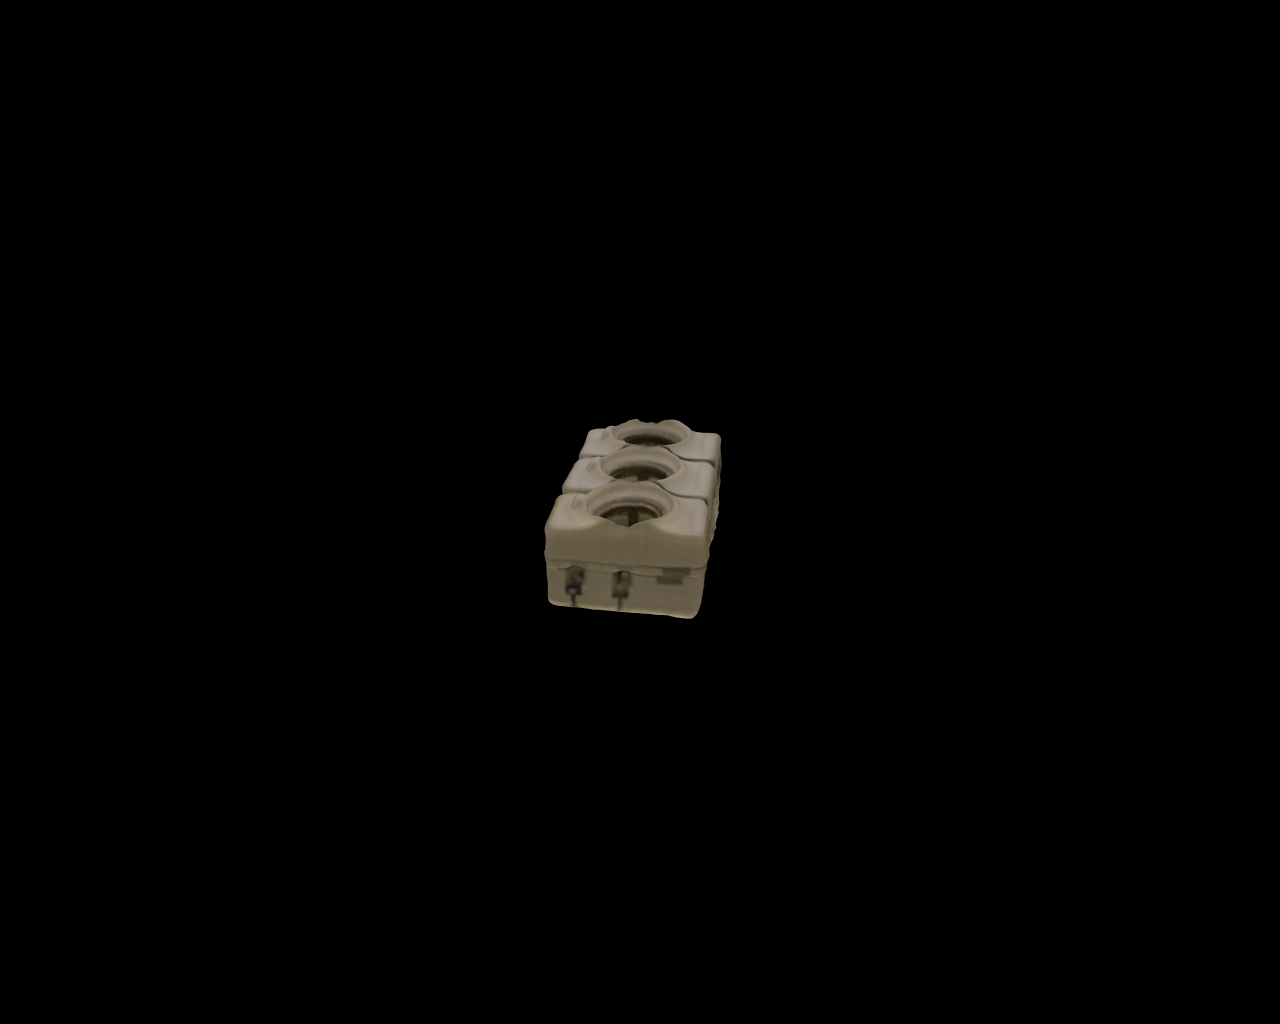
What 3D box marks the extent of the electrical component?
[{"bbox_3d":[0.001,-0.003,0.650,0.089,0.061,0.150,3,26,7],"label":"electrical component"}]
